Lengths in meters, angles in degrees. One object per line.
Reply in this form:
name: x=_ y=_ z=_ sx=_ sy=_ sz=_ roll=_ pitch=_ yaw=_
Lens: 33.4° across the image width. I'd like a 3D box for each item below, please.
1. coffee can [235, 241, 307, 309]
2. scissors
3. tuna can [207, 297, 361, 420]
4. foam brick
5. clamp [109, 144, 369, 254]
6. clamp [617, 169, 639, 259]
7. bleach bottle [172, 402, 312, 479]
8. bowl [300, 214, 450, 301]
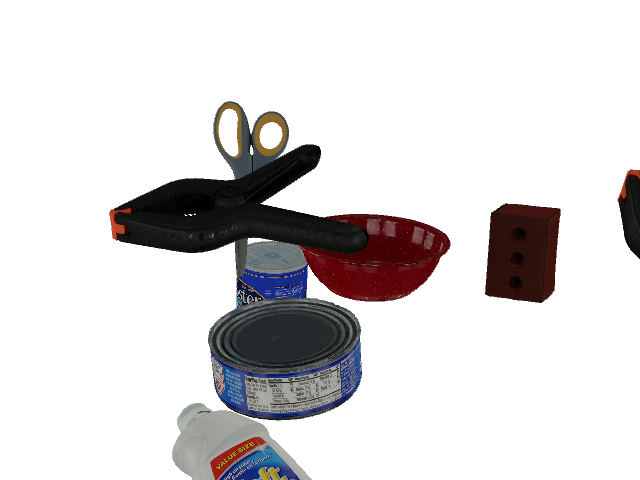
coffee can: x=-0.070 y=0.084 z=1.522 sx=0.103 sy=0.140 sz=0.103 roll=2 pitch=22 yaw=-1
scissors: x=-0.070 y=-0.064 z=1.217 sx=0.096 sy=0.202 sz=0.016 roll=-12 pitch=-7 yaw=-13
tuna can: x=-0.019 y=0.066 z=0.602 sx=0.086 sy=0.034 sz=0.086 roll=-3 pitch=23 yaw=1
foam brick: x=0.179 y=0.010 z=0.943 sx=0.053 sy=0.078 sz=0.051 roll=7 pitch=16 yaw=23
clamp: x=-0.075 y=-0.032 z=0.922 sx=0.210 sy=0.036 sz=0.164 roll=-5 pitch=33 yaw=-6
clamp: x=0.267 y=0.012 z=0.702 sx=0.120 sy=0.039 sz=0.171 roll=-4 pitch=45 yaw=-24
bleach bottle: x=-0.052 y=0.202 z=0.796 sx=0.102 sy=0.068 sz=0.251 roll=-18 pitch=33 yaw=-25
bowl: x=0.052 y=0.022 z=1.105 sx=0.162 sy=0.055 sz=0.162 roll=1 pitch=18 yaw=-1
